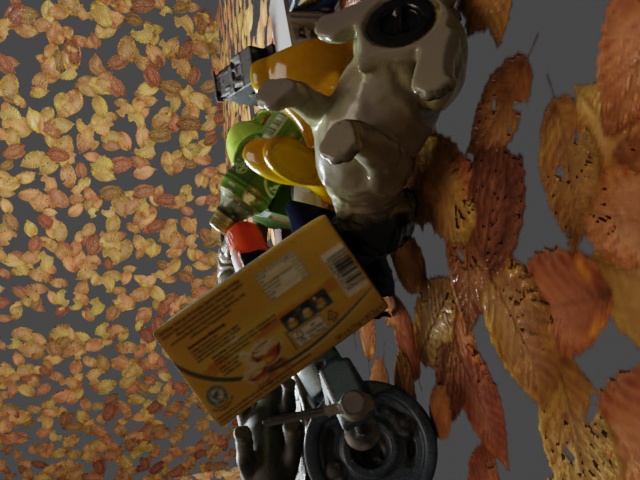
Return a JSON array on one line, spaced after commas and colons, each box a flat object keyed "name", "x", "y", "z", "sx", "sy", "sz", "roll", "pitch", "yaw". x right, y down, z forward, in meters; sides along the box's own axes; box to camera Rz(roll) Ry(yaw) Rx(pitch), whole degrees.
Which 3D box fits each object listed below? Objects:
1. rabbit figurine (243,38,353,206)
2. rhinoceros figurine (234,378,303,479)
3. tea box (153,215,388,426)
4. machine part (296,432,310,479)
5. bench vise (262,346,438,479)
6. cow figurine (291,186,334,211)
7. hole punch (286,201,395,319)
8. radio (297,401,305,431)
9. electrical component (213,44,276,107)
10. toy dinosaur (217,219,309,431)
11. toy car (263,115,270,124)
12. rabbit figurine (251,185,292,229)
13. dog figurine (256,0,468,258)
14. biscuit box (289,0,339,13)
[{"name": "rabbit figurine", "x": 0.009, "y": -0.107, "z": 0.533, "sx": 0.122, "sy": 0.162, "sz": 0.173, "roll": 12, "pitch": 124, "yaw": 63}, {"name": "rhinoceros figurine", "x": -0.058, "y": 0.217, "z": 0.617, "sx": 0.190, "sy": 0.073, "sz": 0.112, "roll": -124, "pitch": 27, "yaw": -75}, {"name": "tea box", "x": -0.040, "y": 0.064, "z": 0.458, "sx": 0.098, "sy": 0.170, "sz": 0.068, "roll": 57, "pitch": 178, "yaw": -3}, {"name": "machine part", "x": -0.011, "y": 0.310, "z": 0.613, "sx": 0.179, "sy": 0.056, "sz": 0.179, "roll": -168, "pitch": 89, "yaw": -84}, {"name": "bench vise", "x": 0.029, "y": 0.155, "z": 0.499, "sx": 0.240, "sy": 0.129, "sz": 0.224, "roll": 75, "pitch": 175, "yaw": -60}, {"name": "cow figurine", "x": -0.001, "y": -0.002, "z": 0.691, "sx": 0.127, "sy": 0.085, "sz": 0.194, "roll": -145, "pitch": 50, "yaw": -66}, {"name": "hole punch", "x": 0.013, "y": 0.022, "z": 0.564, "sx": 0.116, "sy": 0.142, "sz": 0.092, "roll": 35, "pitch": 103, "yaw": 56}, {"name": "radio", "x": -0.024, "y": 0.242, "z": 0.874, "sx": 0.230, "sy": 0.073, "sz": 0.131, "roll": -126, "pitch": 33, "yaw": -62}, {"name": "electrical component", "x": -0.085, "y": -0.254, "z": 0.836, "sx": 0.134, "sy": 0.115, "sz": 0.058, "roll": -10, "pitch": 90, "yaw": 48}, {"name": "toy dinosaur", "x": -0.092, "y": 0.099, "z": 0.840, "sx": 0.472, "sy": 0.105, "sz": 0.198, "roll": 52, "pitch": 129, "yaw": 51}, {"name": "toy car", "x": -0.077, "y": -0.228, "z": 0.991, "sx": 0.202, "sy": 0.053, "sz": 0.089, "roll": 120, "pitch": 132, "yaw": -61}, {"name": "rabbit figurine", "x": -0.043, "y": -0.106, "z": 0.839, "sx": 0.159, "sy": 0.121, "sz": 0.170, "roll": 116, "pitch": 165, "yaw": -76}, {"name": "dog figurine", "x": 0.061, "y": -0.083, "z": 0.437, "sx": 0.121, "sy": 0.172, "sz": 0.190, "roll": 57, "pitch": -176, "yaw": 32}, {"name": "biscuit box", "x": 0.009, "y": -0.327, "z": 0.594, "sx": 0.203, "sy": 0.059, "sz": 0.062, "roll": 164, "pitch": 102, "yaw": -76}]
